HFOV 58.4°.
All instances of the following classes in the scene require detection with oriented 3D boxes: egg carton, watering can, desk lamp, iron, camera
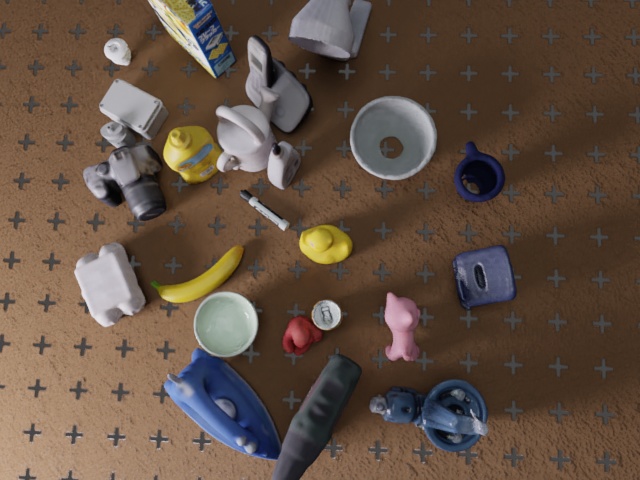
[{"bbox_3d":[-0.406,0.086,1.110,0.107,0.069,0.150,-26,81,-1],"label":"egg carton"},{"bbox_3d":[-0.140,-0.210,1.079,0.101,0.194,0.173,12,82,5],"label":"watering can"},{"bbox_3d":[0.024,-0.427,1.095,0.118,0.213,0.203,16,82,6],"label":"desk lamp"},{"bbox_3d":[-0.169,0.314,1.025,0.258,0.141,0.119,40,85,8],"label":"iron"},{"bbox_3d":[-0.372,-0.104,1.122,0.143,0.101,0.137,-26,81,-1],"label":"camera"}]

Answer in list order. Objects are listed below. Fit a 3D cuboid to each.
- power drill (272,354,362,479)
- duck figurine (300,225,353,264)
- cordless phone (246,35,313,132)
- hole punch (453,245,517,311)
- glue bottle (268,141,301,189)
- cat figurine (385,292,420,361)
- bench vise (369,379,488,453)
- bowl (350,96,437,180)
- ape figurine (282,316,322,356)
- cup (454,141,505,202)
[{"bbox_3d":[-0.003,0.305,0.984,0.075,0.208,0.230,28,84,7],"label":"power drill"},{"bbox_3d":[0.010,0.004,1.093,0.104,0.086,0.077,10,82,5],"label":"duck figurine"},{"bbox_3d":[-0.084,-0.300,1.095,0.147,0.185,0.094,43,86,9],"label":"cordless phone"},{"bbox_3d":[0.303,0.071,1.064,0.101,0.091,0.109,-10,81,2],"label":"hole punch"},{"bbox_3d":[-0.073,-0.151,1.077,0.037,0.173,0.078,29,84,7],"label":"glue bottle"},{"bbox_3d":[0.152,0.159,1.045,0.067,0.118,0.128,-5,81,3],"label":"cat figurine"},{"bbox_3d":[0.194,0.306,0.968,0.207,0.220,0.121,-12,80,1],"label":"bench vise"},{"bbox_3d":[0.142,-0.191,1.122,0.167,0.075,0.167,0,81,3],"label":"bowl"},{"bbox_3d":[-0.035,0.178,1.064,0.077,0.092,0.076,-5,81,2],"label":"ape figurine"},{"bbox_3d":[0.292,-0.122,1.093,0.091,0.095,0.118,-14,80,1],"label":"cup"}]
